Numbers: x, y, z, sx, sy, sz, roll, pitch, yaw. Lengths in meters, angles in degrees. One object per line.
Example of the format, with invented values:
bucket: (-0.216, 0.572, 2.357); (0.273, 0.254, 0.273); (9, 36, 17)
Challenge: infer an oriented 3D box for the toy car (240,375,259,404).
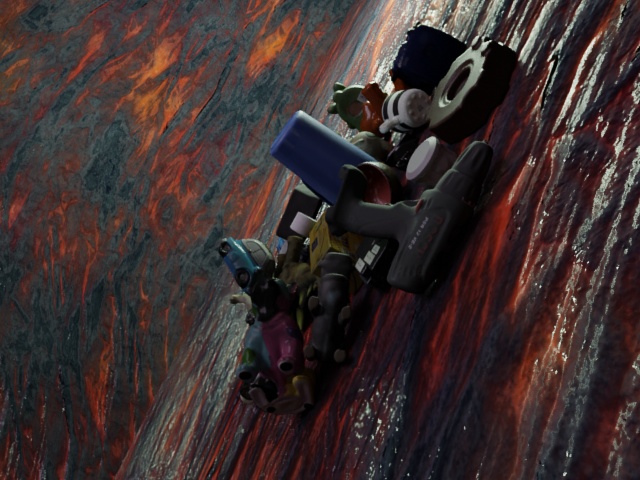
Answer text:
toy car: (-0.115, 0.281, 1.170); (0.201, 0.056, 0.073); (-52, 12, 29)

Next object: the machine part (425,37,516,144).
machine part: (0.245, -0.249, 0.897); (0.179, 0.056, 0.179); (-57, 15, 25)

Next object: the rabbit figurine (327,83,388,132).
rabbit figurine: (0.098, -0.343, 1.414); (0.170, 0.159, 0.121); (-31, -40, -72)

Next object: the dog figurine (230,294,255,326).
dog figurine: (-0.140, 0.155, 1.435); (0.191, 0.121, 0.172); (20, 86, 61)

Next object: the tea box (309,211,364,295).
tea box: (0.036, 0.021, 1.039); (0.068, 0.098, 0.170); (-56, 14, 20)

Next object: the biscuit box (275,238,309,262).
biscuit box: (-0.079, 0.023, 1.491); (0.059, 0.063, 0.203); (-61, 14, 6)

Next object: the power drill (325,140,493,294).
power drill: (0.121, -0.051, 0.778); (0.208, 0.086, 0.232); (20, 89, 31)

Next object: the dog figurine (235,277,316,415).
dog figurine: (-0.073, 0.174, 0.960); (0.109, 0.191, 0.219); (-16, 37, 11)

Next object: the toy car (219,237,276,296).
toy car: (-0.157, 0.054, 1.243); (0.103, 0.162, 0.109); (-32, -22, -4)

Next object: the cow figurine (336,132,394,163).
cow figurine: (0.075, -0.202, 1.247); (0.085, 0.127, 0.195); (-61, 17, -10)

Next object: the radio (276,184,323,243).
radio: (-0.044, -0.068, 1.355); (0.229, 0.073, 0.131); (-70, 4, -82)

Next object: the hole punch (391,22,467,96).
hole punch: (0.220, -0.364, 1.087); (0.142, 0.115, 0.092); (-64, 23, -5)

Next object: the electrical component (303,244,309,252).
electrical component: (-0.002, -0.005, 1.315); (0.078, 0.045, 0.102); (-34, 31, 64)

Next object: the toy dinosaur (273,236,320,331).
toy dinosaur: (-0.050, 0.101, 1.192); (0.471, 0.105, 0.198); (130, 155, -69)

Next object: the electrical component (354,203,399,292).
electrical component: (0.111, 0.014, 0.878); (0.134, 0.058, 0.115); (-60, 13, 9)

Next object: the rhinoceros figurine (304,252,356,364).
rhinoceros figurine: (0.022, 0.116, 0.904); (0.112, 0.073, 0.190); (9, -92, -80)

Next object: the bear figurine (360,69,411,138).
bear figurine: (0.139, -0.300, 1.226); (0.120, 0.131, 0.196); (-36, 14, -13)

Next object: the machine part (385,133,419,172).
machine part: (0.167, -0.168, 1.057); (0.084, 0.039, 0.139); (-50, 16, 14)
